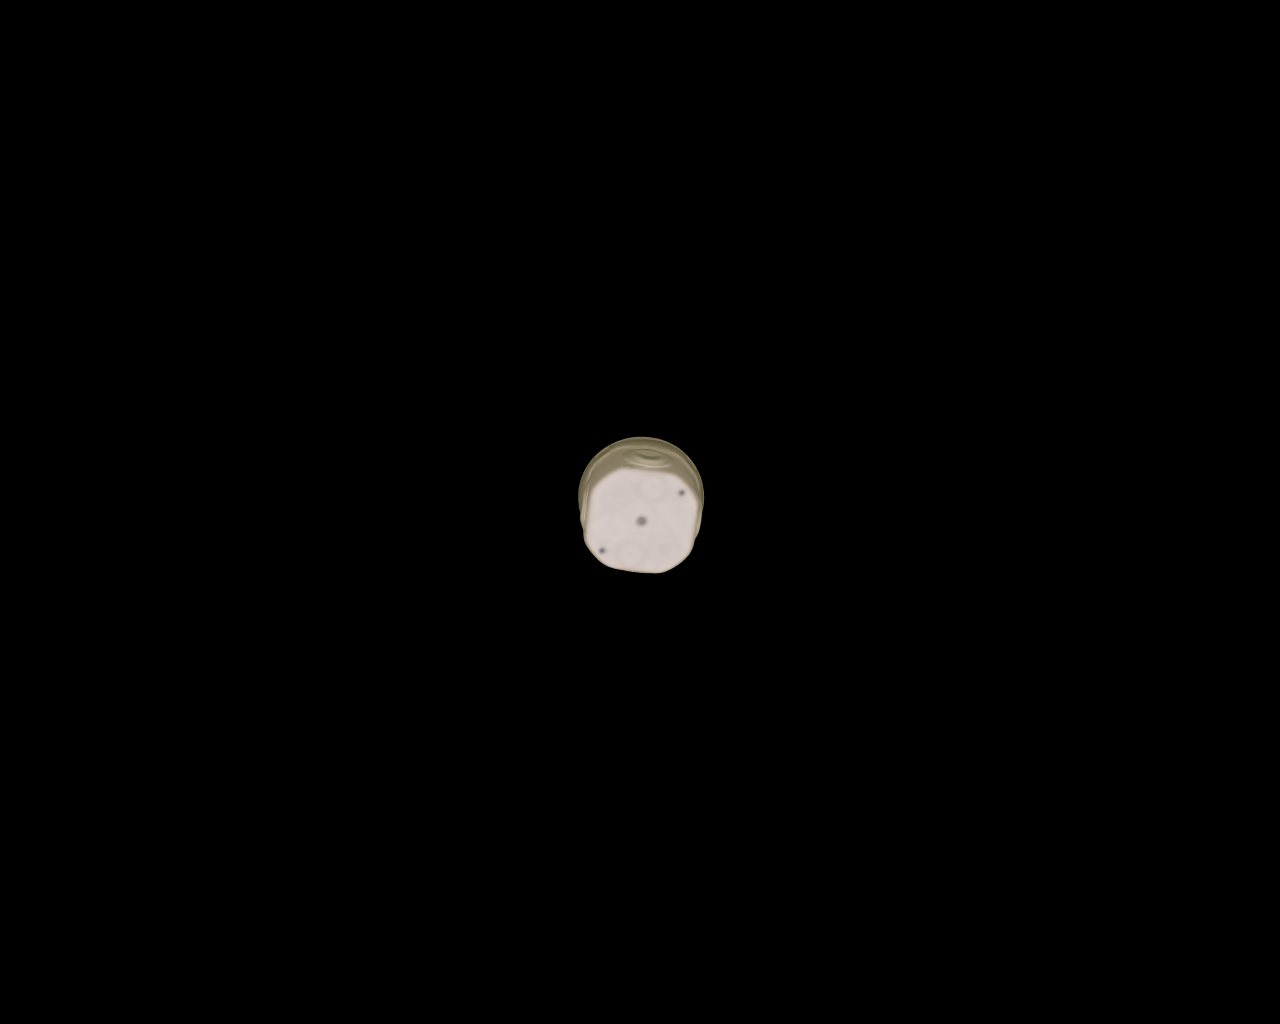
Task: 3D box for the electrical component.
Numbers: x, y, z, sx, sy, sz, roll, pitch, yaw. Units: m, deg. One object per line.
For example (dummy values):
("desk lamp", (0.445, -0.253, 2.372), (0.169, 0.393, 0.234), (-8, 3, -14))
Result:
("electrical component", (0.001, -0.003, 0.650), (0.080, 0.080, 0.051), (0, 20, 0))
